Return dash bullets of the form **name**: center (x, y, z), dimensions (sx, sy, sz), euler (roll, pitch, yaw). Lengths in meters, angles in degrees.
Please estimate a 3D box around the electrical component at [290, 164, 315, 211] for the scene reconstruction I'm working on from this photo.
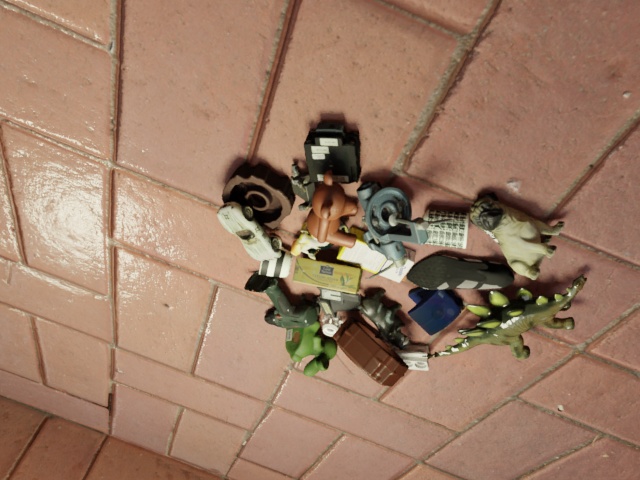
- **electrical component**: center (-0.041, -0.116, 1.236), dimensions (0.078, 0.045, 0.102), euler (38, 151, 32)

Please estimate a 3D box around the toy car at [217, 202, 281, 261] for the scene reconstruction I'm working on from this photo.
- **toy car**: center (-0.171, -0.016, 1.324), dimensions (0.074, 0.056, 0.201), euler (-13, 130, 34)

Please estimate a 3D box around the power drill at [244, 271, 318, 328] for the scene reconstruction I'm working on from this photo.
- **power drill**: center (-0.131, 0.185, 1.565), dimensions (0.232, 0.086, 0.207), euler (-1, 129, 44)

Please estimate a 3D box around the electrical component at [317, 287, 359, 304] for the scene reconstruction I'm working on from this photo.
- **electrical component**: center (0.052, 0.138, 1.486), dimensions (0.119, 0.048, 0.074), euler (4, 135, 15)

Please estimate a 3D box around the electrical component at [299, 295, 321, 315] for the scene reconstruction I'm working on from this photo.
- **electrical component**: center (-0.031, 0.199, 1.597), dimensions (0.063, 0.021, 0.093), euler (9, 137, 11)

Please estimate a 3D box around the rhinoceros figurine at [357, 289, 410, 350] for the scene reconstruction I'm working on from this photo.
- **rhinoceros figurine**: center (0.183, 0.223, 1.484), dimensions (0.073, 0.112, 0.190), euler (-28, 113, 35)

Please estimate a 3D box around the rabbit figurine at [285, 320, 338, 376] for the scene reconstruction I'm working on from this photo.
- **rabbit figurine**: center (-0.009, 0.329, 1.642), dimensions (0.170, 0.159, 0.121), euler (25, 139, -33)

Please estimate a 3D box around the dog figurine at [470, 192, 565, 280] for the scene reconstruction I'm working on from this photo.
- **dog figurine**: center (0.413, -0.008, 1.193), dimensions (0.191, 0.121, 0.172), euler (26, 135, 13)

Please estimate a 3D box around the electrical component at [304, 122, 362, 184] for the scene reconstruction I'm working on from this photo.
- **electrical component**: center (0.029, -0.188, 1.155), dimensions (0.115, 0.058, 0.134), euler (4, 136, 11)

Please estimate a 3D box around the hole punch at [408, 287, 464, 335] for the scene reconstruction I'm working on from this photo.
- **hole punch**: center (0.301, 0.178, 1.417), dimensions (0.116, 0.092, 0.142), euler (-30, 116, 35)

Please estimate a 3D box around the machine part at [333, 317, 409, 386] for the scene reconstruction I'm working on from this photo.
- **machine part**: center (0.142, 0.316, 1.511), dimensions (0.201, 0.087, 0.201), euler (42, 180, 26)

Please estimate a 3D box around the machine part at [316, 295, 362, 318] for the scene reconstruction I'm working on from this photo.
- **machine part**: center (0.063, 0.190, 1.543), dimensions (0.139, 0.039, 0.084), euler (-7, 128, 26)

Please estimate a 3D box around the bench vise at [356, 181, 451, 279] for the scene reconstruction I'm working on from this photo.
- **bench vise**: center (0.167, -0.023, 1.184), dimensions (0.241, 0.129, 0.223), euler (15, 122, 63)

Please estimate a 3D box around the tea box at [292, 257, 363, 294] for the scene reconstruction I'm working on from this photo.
- **tea box**: center (0.022, 0.091, 1.404), dimensions (0.170, 0.068, 0.098), euler (9, 179, 8)

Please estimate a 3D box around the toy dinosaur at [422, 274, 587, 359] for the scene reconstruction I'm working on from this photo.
- **toy dinosaur**: center (0.464, 0.215, 1.362), dimensions (0.198, 0.105, 0.471), euler (26, 130, -21)

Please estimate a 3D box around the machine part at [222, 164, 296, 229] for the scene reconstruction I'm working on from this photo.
- **machine part**: center (-0.148, -0.105, 1.300), dimensions (0.179, 0.056, 0.179), euler (11, 139, 9)

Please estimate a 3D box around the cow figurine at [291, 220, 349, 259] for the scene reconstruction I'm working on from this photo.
- **cow figurine**: center (-0.003, -0.005, 1.349), dimensions (0.098, 0.068, 0.167), euler (27, 138, -18)

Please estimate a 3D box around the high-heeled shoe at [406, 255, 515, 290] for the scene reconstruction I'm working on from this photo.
- **high-heeled shoe**: center (0.351, 0.089, 1.341), dimensions (0.145, 0.086, 0.249), euler (14, 167, -42)

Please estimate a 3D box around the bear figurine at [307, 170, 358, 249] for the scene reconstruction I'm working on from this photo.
- **bear figurine**: center (0.038, -0.066, 1.178), dimensions (0.132, 0.120, 0.195), euler (7, 159, -11)
